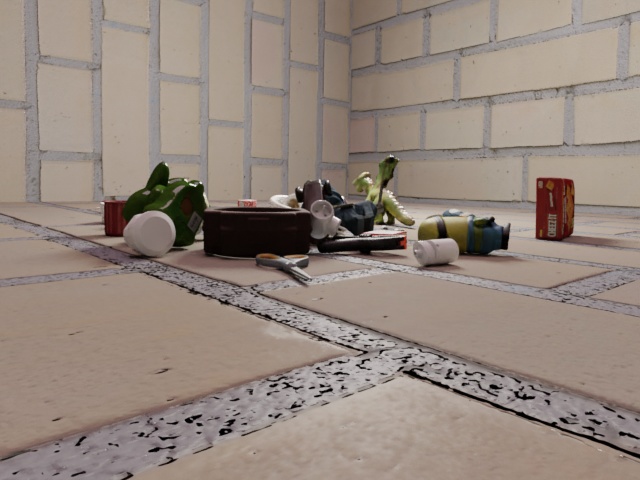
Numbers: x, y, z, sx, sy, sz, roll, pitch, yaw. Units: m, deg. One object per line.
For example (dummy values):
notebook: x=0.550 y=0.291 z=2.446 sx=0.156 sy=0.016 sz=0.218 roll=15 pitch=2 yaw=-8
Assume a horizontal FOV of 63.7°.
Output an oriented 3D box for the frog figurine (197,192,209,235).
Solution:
frog figurine: x=-0.330 y=-0.054 z=1.165 sx=0.160 sy=0.125 sz=0.134 roll=-9 pitch=-26 yaw=-13

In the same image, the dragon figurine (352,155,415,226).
dragon figurine: x=0.222 y=-0.171 z=1.765 sx=0.122 sy=0.243 sz=0.411 roll=5 pitch=2 yaw=-26

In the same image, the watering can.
watering can: x=0.005 y=-0.076 z=1.505 sx=0.225 sy=0.103 sz=0.351 roll=-6 pitch=22 yaw=-43
